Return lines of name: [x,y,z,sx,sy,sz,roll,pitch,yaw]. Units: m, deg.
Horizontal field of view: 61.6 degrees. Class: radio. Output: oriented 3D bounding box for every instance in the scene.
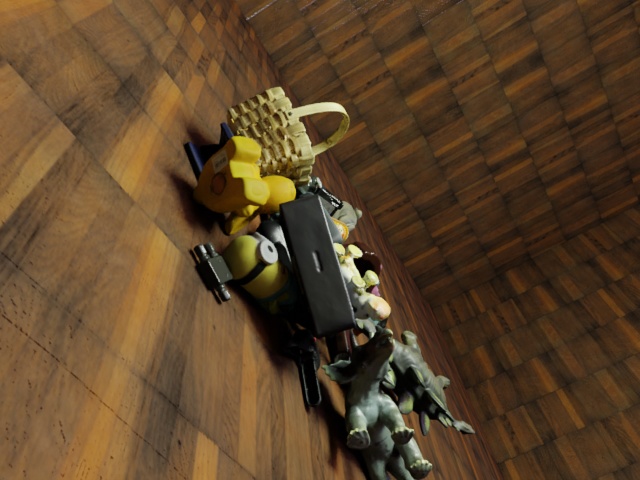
radio: [-0.009,0.048,0.920,0.131,0.073,0.229,117,-42,-79]

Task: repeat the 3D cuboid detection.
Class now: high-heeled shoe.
high-heeled shoe: [-0.050,0.075,1.060,0.248,0.086,0.145,59,4,-15]

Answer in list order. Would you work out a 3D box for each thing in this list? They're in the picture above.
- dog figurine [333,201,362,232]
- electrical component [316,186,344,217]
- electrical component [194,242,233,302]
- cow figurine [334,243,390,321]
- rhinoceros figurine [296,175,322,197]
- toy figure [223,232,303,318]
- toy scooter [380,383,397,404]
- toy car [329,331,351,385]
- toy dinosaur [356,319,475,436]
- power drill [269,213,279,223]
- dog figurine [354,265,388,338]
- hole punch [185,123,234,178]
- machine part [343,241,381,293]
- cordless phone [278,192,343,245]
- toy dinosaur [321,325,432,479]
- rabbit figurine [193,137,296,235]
dog figurine: [0.008,-0.100,1.504,0.190,0.172,0.121,61,-1,-33]
electrical component: [-0.006,-0.101,1.355,0.119,0.075,0.048,39,15,-15]
electrical component: [-0.156,0.047,0.805,0.094,0.021,0.063,60,11,2]
cow figurine: [0.058,0.094,0.995,0.068,0.098,0.167,1,48,-41]
rhinoceros figurine: [-0.053,-0.143,1.224,0.112,0.073,0.190,56,13,10]
toy figure: [-0.091,0.066,0.894,0.082,0.089,0.179,30,-25,44]
toy scooter: [0.127,0.341,1.148,0.183,0.075,0.135,53,18,-56]
toy car: [0.047,0.223,1.162,0.202,0.053,0.089,-100,163,-47]
toy dinosaur: [0.179,0.274,1.121,0.471,0.105,0.199,45,10,-14]
power drill: [-0.086,-0.078,1.258,0.231,0.086,0.207,46,22,-46]
dog figurine: [0.083,0.150,1.370,0.108,0.192,0.219,101,6,-47]
hole punch: [-0.178,-0.144,1.015,0.142,0.092,0.115,61,8,20]
machine part: [0.055,0.082,1.228,0.179,0.179,0.056,48,3,-46]
cordless phone: [-0.002,-0.003,1.122,0.147,0.089,0.184,56,2,24]
toy dinosaur: [0.106,0.339,0.974,0.192,0.131,0.404,-111,-176,-60]
rabbit figurine: [-0.119,-0.076,0.927,0.173,0.162,0.122,3,54,-50]
